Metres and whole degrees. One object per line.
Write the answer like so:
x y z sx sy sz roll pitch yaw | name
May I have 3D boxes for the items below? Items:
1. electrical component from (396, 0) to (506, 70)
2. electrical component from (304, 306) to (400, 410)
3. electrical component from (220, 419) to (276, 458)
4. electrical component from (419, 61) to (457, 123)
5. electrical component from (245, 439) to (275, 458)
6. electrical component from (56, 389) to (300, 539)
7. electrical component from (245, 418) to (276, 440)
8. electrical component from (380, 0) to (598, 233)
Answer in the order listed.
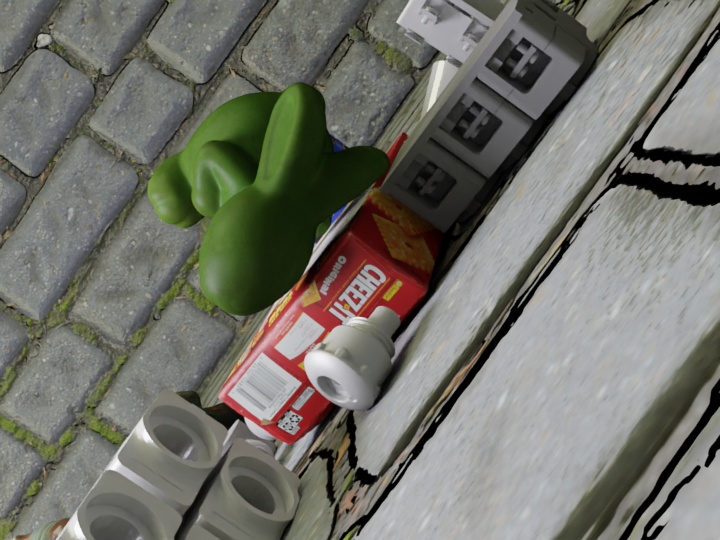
0.095 -0.197 0.891 0.063 0.121 0.078 -57 4 15 | electrical component
0.001 0.048 0.633 0.062 0.048 0.048 -51 2 -32 | electrical component
-0.130 0.173 0.848 0.052 0.074 0.138 -48 8 51 | electrical component
0.091 -0.162 1.094 0.079 0.043 0.077 36 -114 -69 | electrical component
-0.079 0.143 0.798 0.035 0.035 0.061 -57 8 -17 | electrical component
-0.104 0.149 0.593 0.060 0.105 0.186 -53 6 21 | electrical component
-0.063 0.107 0.825 0.045 0.045 0.055 -57 6 -16 | electrical component
0.087 -0.106 0.723 0.150 0.062 0.089 -52 6 28 | electrical component
